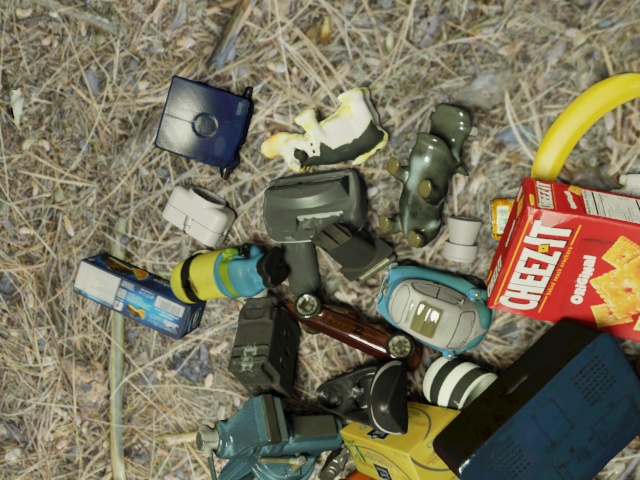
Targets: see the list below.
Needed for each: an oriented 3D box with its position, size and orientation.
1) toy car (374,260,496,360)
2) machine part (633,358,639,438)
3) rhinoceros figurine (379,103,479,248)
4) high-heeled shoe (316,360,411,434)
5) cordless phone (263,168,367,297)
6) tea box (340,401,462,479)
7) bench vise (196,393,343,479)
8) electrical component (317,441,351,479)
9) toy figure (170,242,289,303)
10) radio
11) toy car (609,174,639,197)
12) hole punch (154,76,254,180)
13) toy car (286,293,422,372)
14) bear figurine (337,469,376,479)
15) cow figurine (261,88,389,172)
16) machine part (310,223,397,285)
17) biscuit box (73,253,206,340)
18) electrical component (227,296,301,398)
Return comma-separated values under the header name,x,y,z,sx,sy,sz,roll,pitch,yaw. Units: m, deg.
name,x,y,z,sx,sy,sz,roll,pitch,yaw
toy car,0.152,0.092,0.715,0.162,0.103,0.109,23,102,9
machine part,0.459,0.191,0.637,0.179,0.056,0.179,3,119,5
rhinoceros figurine,0.144,-0.078,0.690,0.073,0.112,0.190,34,123,40
high-heeled shoe,0.042,0.200,0.691,0.145,0.248,0.086,-4,75,13
cordless phone,-0.001,-0.003,0.765,0.147,0.089,0.184,-6,108,15
tea box,0.113,0.267,0.707,0.170,0.098,0.068,-19,95,61
bench vise,-0.092,0.310,0.779,0.240,0.223,0.129,-52,54,38
electrical component,0.023,0.333,0.804,0.021,0.063,0.094,38,107,7
toy figure,-0.138,0.048,0.780,0.180,0.089,0.082,-6,91,34
radio,0.258,0.213,0.614,0.229,0.073,0.131,-40,101,-5
toy car,0.450,-0.032,0.638,0.202,0.056,0.073,11,101,13
hole punch,-0.166,-0.167,0.772,0.116,0.092,0.142,20,99,8
toy car,0.047,0.126,0.751,0.202,0.089,0.053,23,72,18
bear figurine,0.077,0.424,0.789,0.132,0.120,0.195,-19,127,-23
cow figurine,0.006,-0.134,0.741,0.167,0.068,0.098,-25,97,18
machine part,0.047,0.018,0.723,0.084,0.138,0.039,-35,53,20
biscuit box,-0.285,0.087,0.853,0.203,0.063,0.059,22,102,11
electrical component,-0.072,0.160,0.769,0.058,0.134,0.115,-5,54,19
